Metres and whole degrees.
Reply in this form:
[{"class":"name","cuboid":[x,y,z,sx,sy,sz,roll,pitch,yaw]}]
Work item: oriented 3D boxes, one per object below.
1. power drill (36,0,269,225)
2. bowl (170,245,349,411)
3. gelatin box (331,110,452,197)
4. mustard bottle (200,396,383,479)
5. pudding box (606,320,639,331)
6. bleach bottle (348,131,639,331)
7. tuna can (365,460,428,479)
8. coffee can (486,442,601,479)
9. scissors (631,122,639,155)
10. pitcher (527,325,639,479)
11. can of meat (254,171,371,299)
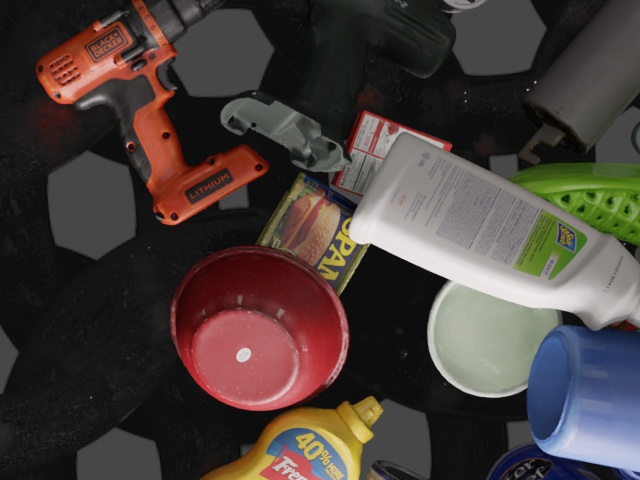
[{"class":"power drill","cuboid":[-0.122,-0.122,0.918,0.184,0.057,0.187,-31,95,1]},{"class":"bowl","cuboid":[-0.058,0.088,0.912,0.162,0.055,0.162,4,113,9]},{"class":"gelatin box","cuboid":[0.063,-0.067,0.954,0.089,0.030,0.073,20,94,-7]},{"class":"mustard bottle","cuboid":[-0.022,0.207,0.954,0.191,0.058,0.096,-40,96,-2]},{"class":"pudding box","cuboid":[0.321,0.104,0.972,0.090,0.039,0.113,-25,113,5]},{"class":"bleach bottle","cuboid":[0.156,0.010,0.871,0.251,0.068,0.102,28,78,8]},{"class":"tuna can","cuboid":[0.080,0.231,0.953,0.086,0.086,0.034,26,90,-8]},{"class":"coffee can","cuboid":[0.212,0.246,0.940,0.102,0.140,0.103,-1,95,-6]},{"class":"scissors","cuboid":[0.374,-0.081,0.993,0.201,0.016,0.096,36,92,-8]},{"class":"pitcher","cuboid":[0.302,0.149,0.901,0.242,0.145,0.149,9,84,-8]},{"class":"can of meat","cuboid":[-0.006,0.001,0.940,0.084,0.057,0.102,30,91,-5]}]
